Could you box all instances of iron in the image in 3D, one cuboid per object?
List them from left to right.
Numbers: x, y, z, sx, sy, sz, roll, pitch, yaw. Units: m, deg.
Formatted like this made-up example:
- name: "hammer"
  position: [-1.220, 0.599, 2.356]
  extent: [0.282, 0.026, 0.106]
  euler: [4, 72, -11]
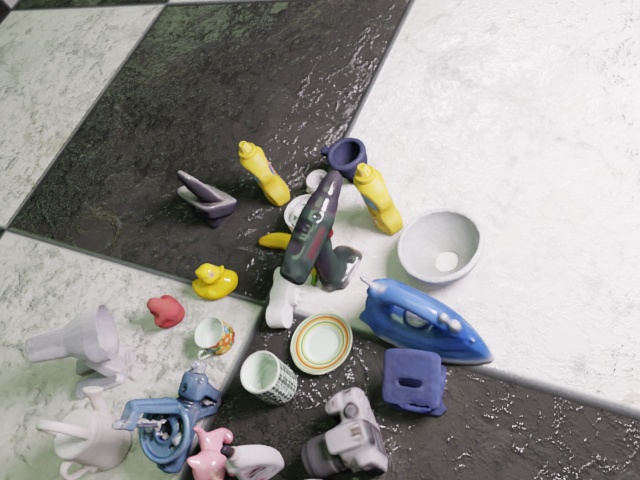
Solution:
- name: "iron"
  position: [0.185, 0.138, 1.032]
  extent: [0.257, 0.142, 0.119]
  euler: [21, 70, 34]

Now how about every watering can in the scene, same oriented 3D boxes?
- name: "watering can"
  position: [-0.477, 0.382, 1.143]
  extent: [0.100, 0.195, 0.172]
  euler: [-19, 53, 13]

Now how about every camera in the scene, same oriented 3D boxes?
- name: "camera"
  position: [0.031, 0.345, 0.995]
  extent: [0.136, 0.101, 0.143]
  euler: [-24, 52, 9]

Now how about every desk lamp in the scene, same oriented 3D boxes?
- name: "desk lamp"
  position: [-0.504, 0.242, 1.233]
  extent: [0.203, 0.214, 0.117]
  euler: [-23, 53, 10]

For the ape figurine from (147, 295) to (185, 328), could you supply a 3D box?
- name: "ape figurine"
  position: [-0.357, 0.157, 1.299]
  extent: [0.076, 0.092, 0.078]
  euler: [10, 64, 30]

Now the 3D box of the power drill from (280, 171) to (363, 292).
- name: "power drill"
  position: [0.011, 0.004, 1.155]
  extent: [0.075, 0.209, 0.230]
  euler: [17, 68, 32]

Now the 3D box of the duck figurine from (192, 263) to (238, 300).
- name: "duck figurine"
  position: [-0.250, 0.086, 1.299]
  extent: [0.104, 0.086, 0.077]
  euler: [-16, 54, 15]

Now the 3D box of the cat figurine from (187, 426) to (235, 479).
- name: "cat figurine"
  position: [-0.204, 0.401, 1.054]
  extent: [0.067, 0.118, 0.127]
  euler: [-30, 52, 4]

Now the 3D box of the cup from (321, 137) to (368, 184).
- name: "cup"
  position: [0.062, -0.176, 1.320]
  extent: [0.117, 0.095, 0.092]
  euler: [15, 67, 31]

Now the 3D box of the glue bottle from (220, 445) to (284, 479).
- name: "glue bottle"
  position: [-0.128, 0.384, 0.995]
  extent: [0.078, 0.174, 0.037]
  euler: [-37, 52, -1]

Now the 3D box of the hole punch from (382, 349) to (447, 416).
- name: "hole punch"
  position: [0.165, 0.249, 1.001]
  extent: [0.108, 0.091, 0.101]
  euler: [0, 60, 25]

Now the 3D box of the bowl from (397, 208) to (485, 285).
- name: "bowl"
  position: [0.240, 0.024, 1.123]
  extent: [0.167, 0.075, 0.167]
  euler: [-12, 55, 18]

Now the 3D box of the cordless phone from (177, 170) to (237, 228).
- name: "cordless phone"
  position: [-0.302, -0.126, 1.397]
  extent: [0.147, 0.186, 0.094]
  euler: [25, 72, 35]

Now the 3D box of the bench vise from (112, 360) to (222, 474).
- name: "bench vise"
  position: [-0.296, 0.319, 1.085]
  extent: [0.121, 0.220, 0.207]
  euler: [-6, 57, 22]
